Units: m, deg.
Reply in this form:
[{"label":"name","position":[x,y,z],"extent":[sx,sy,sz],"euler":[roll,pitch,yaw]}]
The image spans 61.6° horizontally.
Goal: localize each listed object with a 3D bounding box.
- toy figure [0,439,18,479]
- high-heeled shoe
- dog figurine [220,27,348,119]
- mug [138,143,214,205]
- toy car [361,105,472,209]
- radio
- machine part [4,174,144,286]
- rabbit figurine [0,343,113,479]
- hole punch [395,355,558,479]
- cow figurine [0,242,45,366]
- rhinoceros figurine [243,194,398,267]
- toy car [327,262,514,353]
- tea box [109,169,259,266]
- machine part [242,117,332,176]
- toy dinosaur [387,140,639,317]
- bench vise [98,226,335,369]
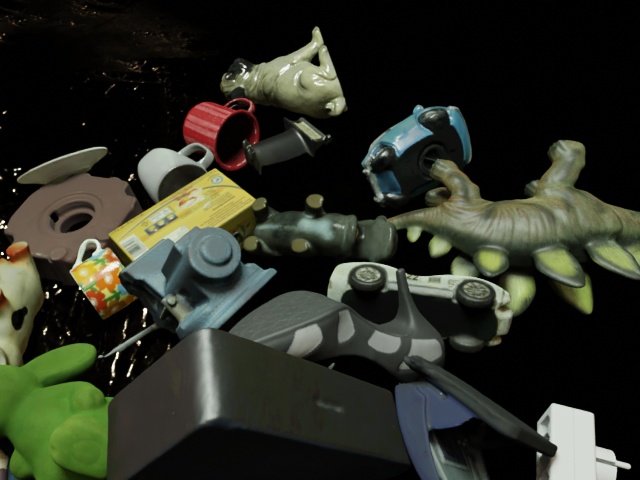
[{"label":"toy figure","position":[-0.300,0.244,0.492],"extent":[0.058,0.064,0.155],"euler":[-15,47,-24]},{"label":"high-heeled shoe","position":[0.021,0.116,0.494],"extent":[0.249,0.145,0.086],"euler":[-16,12,-34]},{"label":"dog figurine","position":[-0.063,-0.240,0.885],"extent":[0.191,0.121,0.172],"euler":[-21,44,5]},{"label":"mug","position":[-0.209,-0.098,0.767],"extent":[0.107,0.080,0.109],"euler":[33,83,41]},{"label":"toy car","position":[0.125,-0.118,0.756],"extent":[0.162,0.109,0.103],"euler":[-33,29,-8]},{"label":"radio","position":[-0.043,0.158,0.428],"extent":[0.131,0.229,0.073],"euler":[-37,44,23]},{"label":"machine part","position":[-0.331,-0.020,0.732],"extent":[0.179,0.056,0.179],"euler":[-3,47,3]},{"label":"rabbit figurine","position":[-0.257,0.159,0.500],"extent":[0.170,0.121,0.159],"euler":[28,19,-5]},{"label":"hole punch","position":[0.125,0.174,0.477],"extent":[0.092,0.142,0.116],"euler":[-58,38,3]},{"label":"cow figurine","position":[-0.361,0.103,0.599],"extent":[0.085,0.127,0.195],"euler":[-13,35,-6]},{"label":"rhinoceros figurine","position":[-0.001,-0.002,0.656],"extent":[0.191,0.112,0.073],"euler":[2,70,25]},{"label":"toy car","position":[0.108,0.071,0.594],"extent":[0.202,0.073,0.056],"euler":[8,28,12]},{"label":"tea box","position":[-0.169,-0.009,0.698],"extent":[0.170,0.068,0.098],"euler":[-35,55,-24]},{"label":"machine part","position":[-0.055,-0.148,0.827],"extent":[0.139,0.039,0.084],"euler":[-30,61,-31]},{"label":"toy dinosaur","position":[0.280,-0.011,0.640],"extent":[0.472,0.105,0.198],"euler":[-6,55,12]},{"label":"bench vise","position":[-0.100,0.094,0.555],"extent":[0.240,0.223,0.129],"euler":[46,43,0]}]
